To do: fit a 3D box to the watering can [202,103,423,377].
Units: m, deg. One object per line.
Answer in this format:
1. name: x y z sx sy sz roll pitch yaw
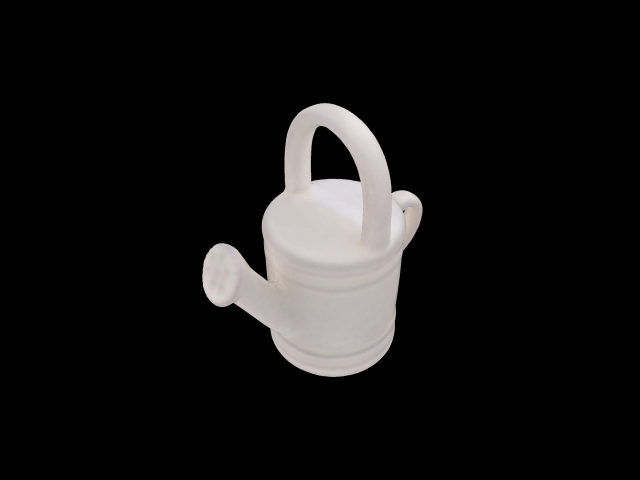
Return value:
1. watering can: 0.005 0.003 0.399 0.100 0.194 0.173 21 45 23
